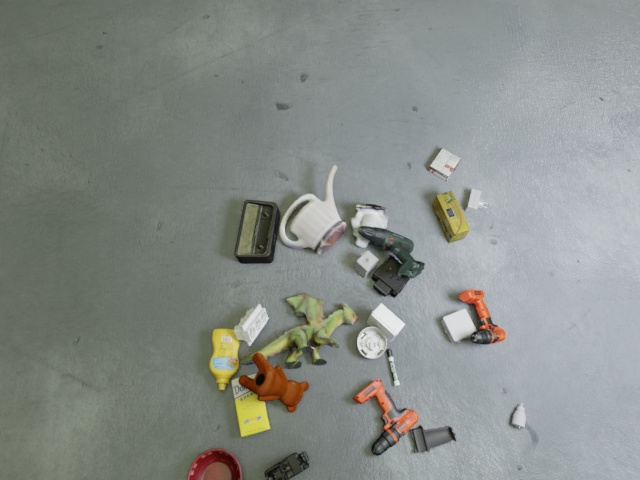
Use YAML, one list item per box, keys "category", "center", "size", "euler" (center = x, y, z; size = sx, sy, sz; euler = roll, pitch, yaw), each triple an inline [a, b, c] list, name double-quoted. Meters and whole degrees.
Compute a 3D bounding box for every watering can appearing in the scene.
- category: "watering can"
  center: [0.006, -0.095, 1.889]
  size: [0.226, 0.103, 0.348]
  euler: [41, 88, 18]

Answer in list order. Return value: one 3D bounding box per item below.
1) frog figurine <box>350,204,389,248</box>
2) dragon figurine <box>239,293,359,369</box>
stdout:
- category: "frog figurine"
  center: [0.181, -0.052, 1.910]
  size: [0.137, 0.124, 0.158]
  euler: [4, 101, -9]
- category: "dragon figurine"
  center: [-0.066, 0.293, 1.743]
  size: [0.410, 0.119, 0.249]
  euler: [-3, 48, -5]
